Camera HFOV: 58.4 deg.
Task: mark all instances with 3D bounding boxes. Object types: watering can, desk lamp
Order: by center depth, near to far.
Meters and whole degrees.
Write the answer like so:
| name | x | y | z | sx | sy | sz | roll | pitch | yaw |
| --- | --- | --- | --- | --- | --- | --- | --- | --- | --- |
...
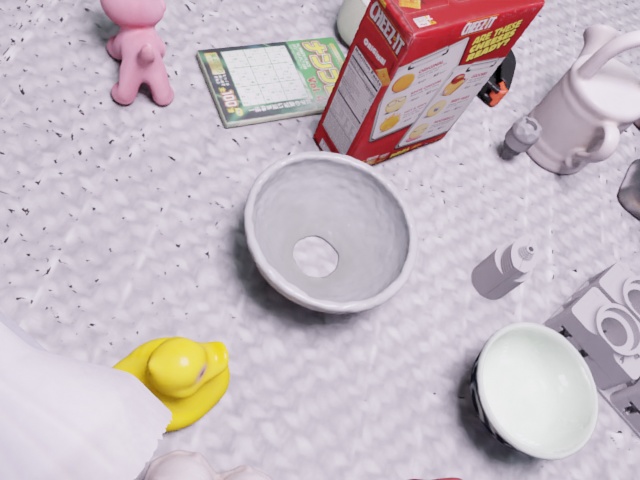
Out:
| name | x | y | z | sx | sy | sz | roll | pitch | yaw |
| --- | --- | --- | --- | --- | --- | --- | --- | --- | --- |
| desk lamp | -0.199 | 0.104 | 0.351 | 0.203 | 0.213 | 0.118 | 39 | 59 | 5 |
| watering can | 0.329 | -0.177 | 0.676 | 0.101 | 0.194 | 0.172 | -7 | 65 | -20 |

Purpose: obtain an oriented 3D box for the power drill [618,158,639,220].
| name | x | y | z | sx | sy | sz | roll | pitch | yaw |
| --- | --- | --- | --- | --- | --- | --- | --- | --- | --- |
| power drill | 0.456 | -0.104 | 0.668 | 0.075 | 0.208 | 0.230 | 36 | 59 | 4 |

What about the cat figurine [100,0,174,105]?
| name | x | y | z | sx | sy | sz | roll | pitch | yaw |
| --- | --- | --- | --- | --- | --- | --- | --- | --- | --- |
| cat figurine | -0.186 | -0.221 | 0.583 | 0.067 | 0.117 | 0.127 | -9 | 66 | -21 |

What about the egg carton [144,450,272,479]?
| name | x | y | z | sx | sy | sz | roll | pitch | yaw |
| --- | --- | --- | --- | --- | --- | --- | --- | --- | --- |
| egg carton | -0.089 | 0.232 | 0.402 | 0.107 | 0.069 | 0.150 | 17 | 59 | -8 |

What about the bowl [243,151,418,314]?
| name | x | y | z | sx | sy | sz | roll | pitch | yaw |
| --- | --- | --- | --- | --- | --- | --- | --- | --- | --- |
| bowl | 0.005 | 0.002 | 0.550 | 0.168 | 0.074 | 0.167 | 7 | 61 | -13 |

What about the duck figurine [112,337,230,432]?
| name | x | y | z | sx | sy | sz | roll | pitch | yaw |
| --- | --- | --- | --- | --- | --- | --- | --- | --- | --- |
| duck figurine | -0.119 | 0.106 | 0.450 | 0.105 | 0.086 | 0.077 | -11 | 67 | -22 |

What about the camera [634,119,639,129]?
| name | x | y | z | sx | sy | sz | roll | pitch | yaw |
| --- | --- | --- | --- | --- | --- | --- | --- | --- | --- |
| camera | 0.531 | -0.183 | 0.796 | 0.143 | 0.100 | 0.136 | -13 | 68 | -23 |

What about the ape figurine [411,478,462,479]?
| name | x | y | z | sx | sy | sz | roll | pitch | yaw |
| --- | --- | --- | --- | --- | --- | --- | --- | --- | --- |
| ape figurine | 0.098 | 0.221 | 0.453 | 0.076 | 0.092 | 0.078 | 46 | 60 | 9 |
